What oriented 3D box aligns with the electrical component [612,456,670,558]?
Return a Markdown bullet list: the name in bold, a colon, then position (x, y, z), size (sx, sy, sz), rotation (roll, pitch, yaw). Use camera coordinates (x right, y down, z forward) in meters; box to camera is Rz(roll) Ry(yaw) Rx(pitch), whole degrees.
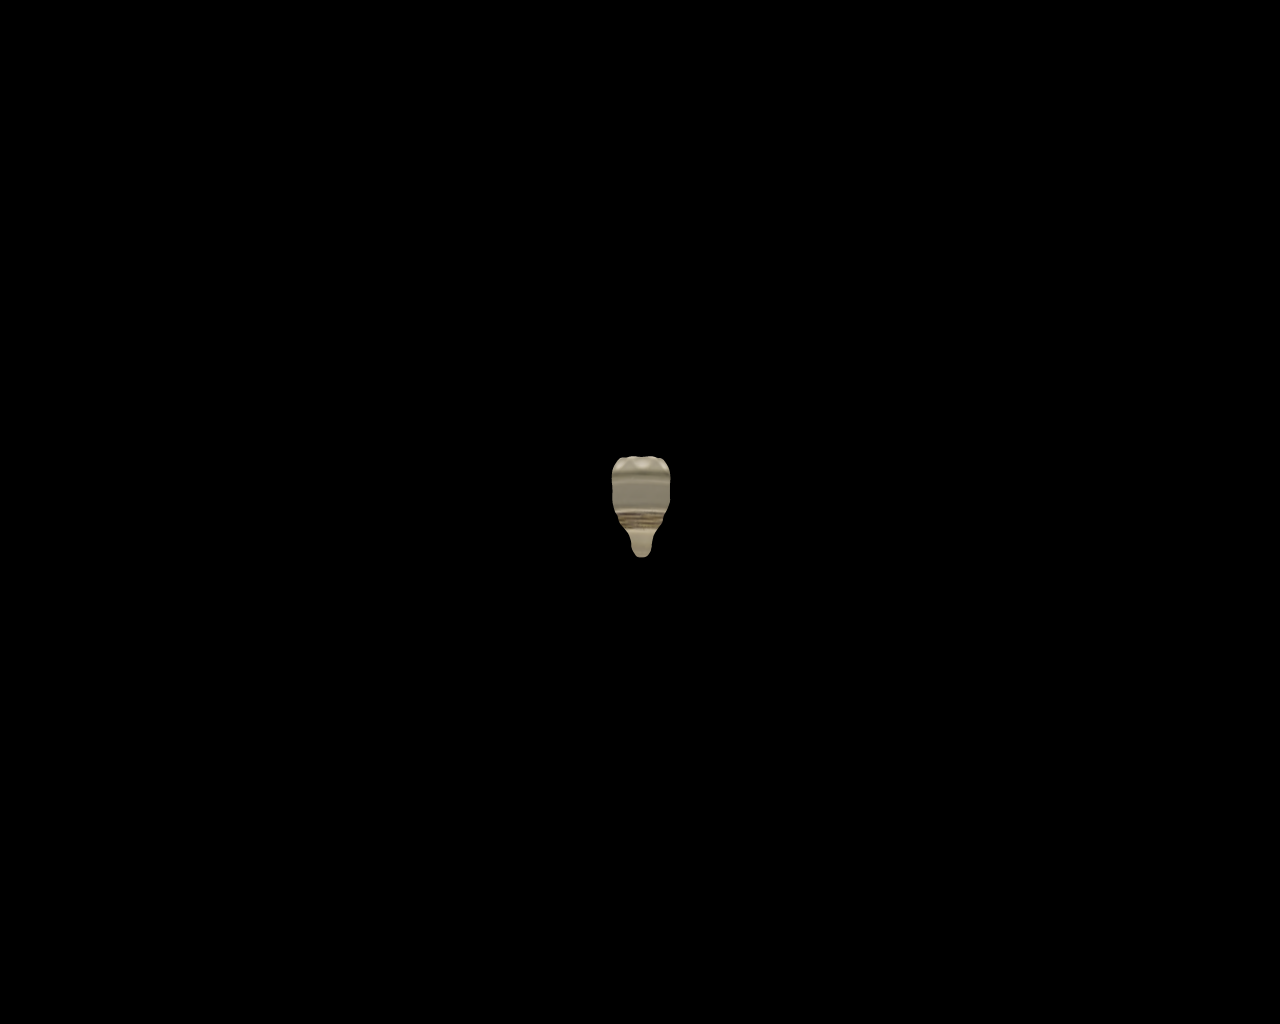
- **electrical component**: position (0.001, -0.003, 0.650), size (0.035, 0.061, 0.035), rotation (0, -2, 0)
